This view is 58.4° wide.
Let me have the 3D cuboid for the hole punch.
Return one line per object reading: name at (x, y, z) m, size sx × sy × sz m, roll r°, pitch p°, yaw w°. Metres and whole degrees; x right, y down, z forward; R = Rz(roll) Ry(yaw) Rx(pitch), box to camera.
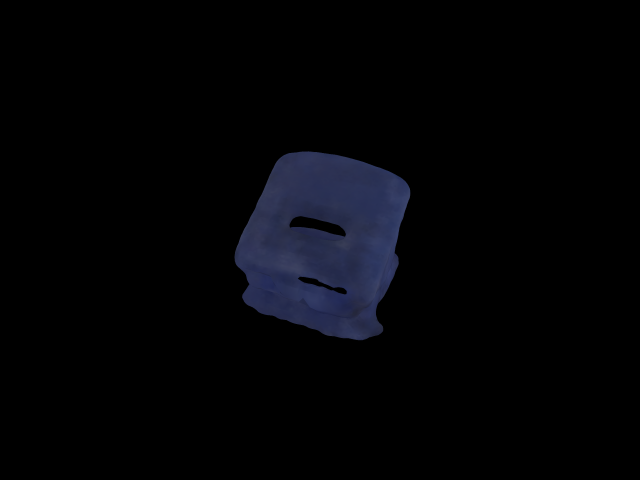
hole punch at (0.004, 0.001, 0.400) m, size 0.108 × 0.091 × 0.101 m, roll 14°, pitch 42°, yaw 17°
